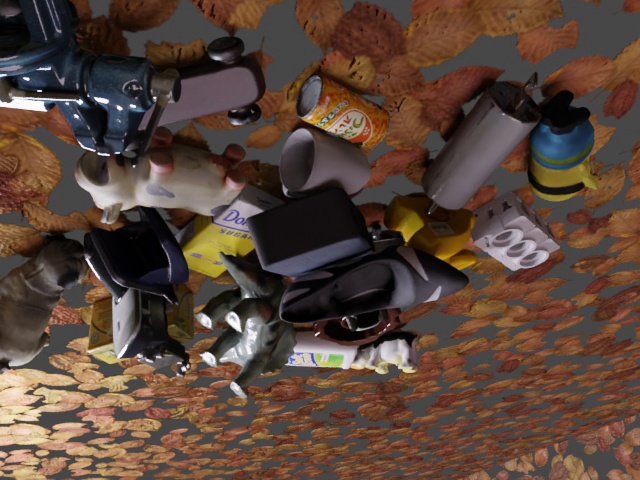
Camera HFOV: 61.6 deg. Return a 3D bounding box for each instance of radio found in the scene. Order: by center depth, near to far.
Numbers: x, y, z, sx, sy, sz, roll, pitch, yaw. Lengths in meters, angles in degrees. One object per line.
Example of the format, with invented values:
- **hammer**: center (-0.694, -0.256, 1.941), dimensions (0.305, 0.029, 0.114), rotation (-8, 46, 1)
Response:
- **radio**: center (-0.002, -0.002, 0.755), dimensions (0.131, 0.073, 0.229), rotation (-20, 170, 9)

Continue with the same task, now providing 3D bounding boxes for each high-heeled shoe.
- **high-heeled shoe**: center (0.066, 0.073, 0.739), dimensions (0.249, 0.145, 0.086), rotation (-3, 111, 34)

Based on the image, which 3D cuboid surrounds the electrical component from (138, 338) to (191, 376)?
- **electrical component**: center (-0.262, 0.195, 0.898), dimensions (0.078, 0.045, 0.102), rotation (-18, 144, 10)

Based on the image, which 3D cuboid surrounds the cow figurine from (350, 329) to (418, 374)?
- **cow figurine**: center (0.137, 0.248, 1.210), dimensions (0.168, 0.098, 0.068), rotation (-6, 155, 28)

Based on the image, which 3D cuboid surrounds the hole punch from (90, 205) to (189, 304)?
- **hole punch**: center (-0.234, 0.008, 0.747), dimensions (0.092, 0.142, 0.115), rotation (-45, 152, 4)

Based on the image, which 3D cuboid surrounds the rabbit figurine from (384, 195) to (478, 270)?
- **rabbit figurine**: center (0.167, 0.017, 0.863), dimensions (0.162, 0.122, 0.173), rotation (-11, 135, -33)

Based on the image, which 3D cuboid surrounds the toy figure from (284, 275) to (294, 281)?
- **toy figure**: center (-0.012, 0.051, 0.918), dimensions (0.154, 0.058, 0.064), rotation (16, 99, -29)

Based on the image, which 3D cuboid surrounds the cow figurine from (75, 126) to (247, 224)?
- **cow figurine**: center (-0.202, -0.074, 0.676), dimensions (0.195, 0.085, 0.127), rotation (7, 140, -28)

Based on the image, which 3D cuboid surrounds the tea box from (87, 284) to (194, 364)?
- **tea box**: center (-0.310, 0.142, 0.936), dimensions (0.170, 0.098, 0.068), rotation (-17, 144, 12)

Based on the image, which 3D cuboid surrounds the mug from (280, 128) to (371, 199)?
- **mug**: center (0.007, -0.087, 0.707), dimensions (0.107, 0.081, 0.109), rotation (6, 139, -34)

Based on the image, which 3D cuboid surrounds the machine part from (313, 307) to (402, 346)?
- **machine part**: center (0.071, 0.147, 1.070), dimensions (0.179, 0.056, 0.179), rotation (-6, 143, -5)

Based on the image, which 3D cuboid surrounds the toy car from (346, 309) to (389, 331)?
- **toy car**: center (0.075, 0.094, 0.917), dimensions (0.073, 0.056, 0.201), rotation (-17, 142, -6)

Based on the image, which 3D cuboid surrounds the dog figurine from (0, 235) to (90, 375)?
- **dog figurine**: center (-0.421, 0.097, 0.791), dimensions (0.191, 0.172, 0.121), rotation (-27, 153, 35)

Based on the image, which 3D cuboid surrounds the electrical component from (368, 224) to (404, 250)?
- **electrical component**: center (0.109, 0.003, 0.906), dimensions (0.063, 0.021, 0.093), rotation (-8, 144, -3)

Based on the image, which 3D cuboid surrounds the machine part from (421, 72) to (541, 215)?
- **machine part**: center (0.207, -0.120, 0.711), dimensions (0.079, 0.079, 0.243), rotation (6, 141, -21)

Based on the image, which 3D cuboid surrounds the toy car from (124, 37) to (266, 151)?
- **toy car**: center (-0.159, -0.159, 0.589), dimensions (0.202, 0.053, 0.089), rotation (-12, 130, 5)

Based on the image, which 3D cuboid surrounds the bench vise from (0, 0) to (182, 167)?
- **bench vise**: center (-0.235, -0.184, 0.454), dimensions (0.224, 0.129, 0.240), rotation (16, 140, 10)

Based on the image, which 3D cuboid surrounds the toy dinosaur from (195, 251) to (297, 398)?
- **toy dinosaur**: center (-0.109, 0.128, 0.931), dimensions (0.131, 0.192, 0.404), rotation (31, 136, 15)

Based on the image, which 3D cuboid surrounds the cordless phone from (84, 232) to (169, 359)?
- **cordless phone**: center (-0.304, 0.082, 0.810), dimensions (0.089, 0.147, 0.184), rotation (-15, 145, -2)

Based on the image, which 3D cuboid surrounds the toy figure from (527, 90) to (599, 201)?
- **toy figure**: center (0.326, -0.122, 0.735), dimensions (0.089, 0.082, 0.180), rotation (-9, 153, 23)
